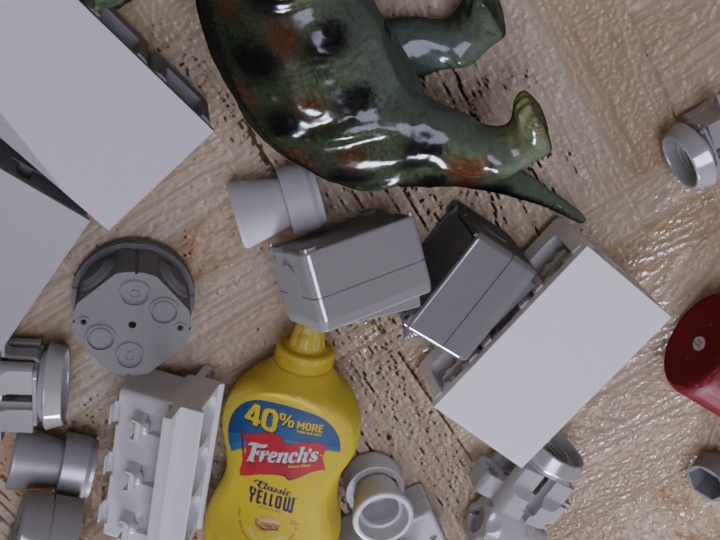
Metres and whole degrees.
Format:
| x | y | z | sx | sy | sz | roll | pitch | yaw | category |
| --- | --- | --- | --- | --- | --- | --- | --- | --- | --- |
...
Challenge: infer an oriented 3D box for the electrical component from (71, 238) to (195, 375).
| x | y | z | sx | sy | sz | roll | pitch | yaw | category |
| --- | --- | --- | --- | --- | --- | --- | --- | --- | --- |
| -0.147 | 0.024 | 0.698 | 0.080 | 0.051 | 0.080 | -4 | 115 | -9 | electrical component |

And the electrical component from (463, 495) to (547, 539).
| x | y | z | sx | sy | sz | roll | pitch | yaw | category |
| --- | --- | --- | --- | --- | --- | --- | --- | --- | --- |
| 0.116 | 0.202 | 0.834 | 0.062 | 0.043 | 0.043 | 23 | 109 | -21 | electrical component |

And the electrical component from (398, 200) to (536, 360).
| x | y | z | sx | sy | sz | roll | pitch | yaw | category |
| --- | --- | --- | --- | --- | --- | --- | --- | --- | --- |
| 0.066 | 0.014 | 0.727 | 0.061 | 0.061 | 0.096 | 31 | 106 | -22 | electrical component |

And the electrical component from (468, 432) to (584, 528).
| x | y | z | sx | sy | sz | roll | pitch | yaw | category |
| --- | --- | --- | --- | --- | --- | --- | --- | --- | --- |
| 0.130 | 0.151 | 0.806 | 0.078 | 0.058 | 0.057 | 27 | 110 | -22 | electrical component |

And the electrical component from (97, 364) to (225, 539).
| x | y | z | sx | sy | sz | roll | pitch | yaw | category |
| --- | --- | --- | --- | --- | --- | --- | --- | --- | --- |
| -0.138 | 0.132 | 0.742 | 0.063 | 0.078 | 0.121 | 15 | 113 | 7 | electrical component |

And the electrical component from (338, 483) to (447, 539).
| x | y | z | sx | sy | sz | roll | pitch | yaw | category |
| --- | --- | --- | --- | --- | --- | --- | --- | --- | --- |
| 0.024 | 0.213 | 0.804 | 0.083 | 0.075 | 0.047 | -24 | 117 | 1 | electrical component |

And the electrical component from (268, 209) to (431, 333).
| x | y | z | sx | sy | sz | roll | pitch | yaw | category |
| --- | --- | --- | --- | --- | --- | --- | --- | --- | --- |
| 0.000 | 0.000 | 0.693 | 0.096 | 0.062 | 0.061 | -20 | 104 | -23 | electrical component |

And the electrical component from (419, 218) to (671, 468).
| x | y | z | sx | sy | sz | roll | pitch | yaw | category |
| --- | --- | --- | --- | --- | --- | --- | --- | --- | --- |
| 0.125 | 0.050 | 0.755 | 0.089 | 0.061 | 0.150 | 36 | 104 | -23 | electrical component |

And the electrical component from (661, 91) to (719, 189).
| x | y | z | sx | sy | sz | roll | pitch | yaw | category |
| --- | --- | --- | --- | --- | --- | --- | --- | --- | --- |
| 0.238 | -0.086 | 0.723 | 0.055 | 0.048 | 0.066 | -30 | 116 | -5 | electrical component |

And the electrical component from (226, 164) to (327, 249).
| x | y | z | sx | sy | sz | roll | pitch | yaw | category |
| --- | --- | --- | --- | --- | --- | --- | --- | --- | --- |
| -0.053 | -0.042 | 0.689 | 0.055 | 0.045 | 0.045 | -16 | 116 | -3 | electrical component |

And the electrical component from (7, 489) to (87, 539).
| x | y | z | sx | sy | sz | roll | pitch | yaw | category |
| --- | --- | --- | --- | --- | --- | --- | --- | --- | --- |
| -0.209 | 0.204 | 0.748 | 0.074 | 0.052 | 0.138 | 14 | 137 | -19 | electrical component |

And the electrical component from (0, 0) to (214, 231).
| x | y | z | sx | sy | sz | roll | pitch | yaw | category |
| --- | --- | --- | --- | --- | --- | --- | --- | --- | --- |
| -0.170 | -0.111 | 0.625 | 0.089 | 0.061 | 0.150 | -42 | 115 | 10 | electrical component |

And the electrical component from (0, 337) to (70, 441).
| x | y | z | sx | sy | sz | roll | pitch | yaw | category |
| --- | --- | --- | --- | --- | --- | --- | --- | --- | --- |
| -0.222 | 0.075 | 0.705 | 0.057 | 0.058 | 0.078 | 3 | 114 | -9 | electrical component |

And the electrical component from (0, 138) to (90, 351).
| x | y | z | sx | sy | sz | roll | pitch | yaw | category |
| --- | --- | --- | --- | --- | --- | --- | --- | --- | --- |
| -0.268 | -0.047 | 0.637 | 0.186 | 0.060 | 0.105 | 32 | 105 | -22 | electrical component |

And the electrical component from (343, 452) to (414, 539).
| x | y | z | sx | sy | sz | roll | pitch | yaw | category |
| --- | --- | --- | --- | --- | --- | --- | --- | --- | --- |
| 0.012 | 0.166 | 0.792 | 0.045 | 0.055 | 0.045 | -4 | 115 | -9 | electrical component |

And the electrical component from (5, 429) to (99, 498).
| x | y | z | sx | sy | sz | roll | pitch | yaw | category |
| --- | --- | --- | --- | --- | --- | --- | --- | --- | --- |
| -0.212 | 0.132 | 0.740 | 0.055 | 0.045 | 0.045 | 12 | 112 | -16 | electrical component |
